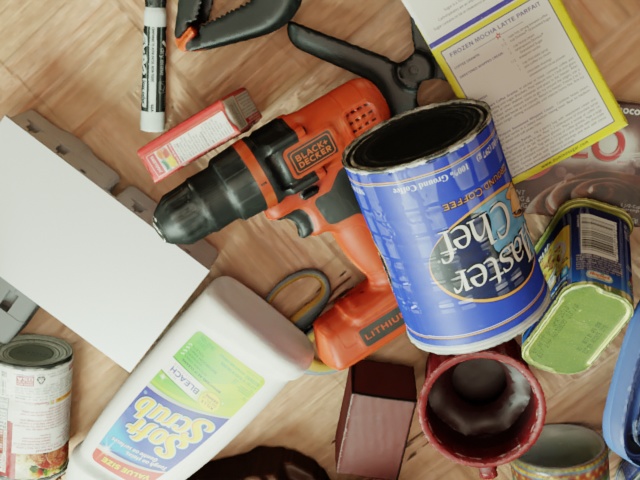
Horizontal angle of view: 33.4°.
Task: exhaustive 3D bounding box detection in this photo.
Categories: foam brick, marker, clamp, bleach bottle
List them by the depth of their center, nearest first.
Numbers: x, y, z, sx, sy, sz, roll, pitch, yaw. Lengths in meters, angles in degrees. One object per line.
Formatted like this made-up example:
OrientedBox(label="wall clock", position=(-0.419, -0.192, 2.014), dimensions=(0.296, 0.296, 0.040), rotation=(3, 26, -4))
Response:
OrientedBox(label="clamp", position=(-0.025, -0.209, 0.754), dimensions=(0.164, 0.036, 0.210), rotation=(39, 108, 9))
OrientedBox(label="clamp", position=(0.073, -0.135, 0.773), dimensions=(0.171, 0.039, 0.120), rotation=(43, 112, -5))
OrientedBox(label="marker", position=(-0.124, -0.142, 0.801), dimensions=(0.020, 0.020, 0.121), rotation=(5, 106, 4))
OrientedBox(label="foam brick", position=(0.043, 0.141, 0.838), dimensions=(0.051, 0.053, 0.078), rotation=(9, 116, -3))
OrientedBox(label="bleach bottle", position=(-0.119, 0.150, 0.844), dimensions=(0.102, 0.068, 0.251), rotation=(39, 108, -1))

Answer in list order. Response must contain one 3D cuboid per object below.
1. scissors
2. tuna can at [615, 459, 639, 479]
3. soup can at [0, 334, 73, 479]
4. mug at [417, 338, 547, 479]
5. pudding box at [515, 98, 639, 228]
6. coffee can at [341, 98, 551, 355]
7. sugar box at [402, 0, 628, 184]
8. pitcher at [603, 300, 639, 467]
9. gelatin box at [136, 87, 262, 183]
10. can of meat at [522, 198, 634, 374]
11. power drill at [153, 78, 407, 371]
OrientedBox(label="scissors", position=(-0.043, 0.112, 0.865), dimensions=(0.096, 0.016, 0.202), rotation=(35, 106, -4))
OrientedBox(label="tuna can", position=(0.279, 0.200, 0.844), dimensions=(0.086, 0.033, 0.086), rotation=(2, 111, 5))
OrientedBox(label="soup can", position=(-0.235, 0.135, 0.863), dimensions=(0.068, 0.068, 0.102), rotation=(7, 106, 3))
OrientedBox(label="mug", position=(0.123, 0.125, 0.817), dimensions=(0.093, 0.081, 0.117), rotation=(-9, 104, 8))
OrientedBox(label="pudding box", position=(0.185, -0.063, 0.781), dimensions=(0.113, 0.039, 0.090), rotation=(7, 105, 3))
OrientedBox(label="coffee can", position=(0.085, -0.009, 0.714), dimensions=(0.103, 0.103, 0.140), rotation=(-18, 112, 10))
OrientedBox(label="sugar box", position=(0.126, -0.134, 0.730), dimensions=(0.093, 0.048, 0.176), rotation=(-29, 95, 10))
OrientedBox(label="pitcher", position=(0.295, 0.056, 0.754), dimensions=(0.145, 0.149, 0.243), rotation=(13, 103, 19))
OrientedBox(label="gelatin box", position=(-0.086, -0.077, 0.778), dimensions=(0.073, 0.089, 0.030), rotation=(-29, 99, 13))
OrientedBox(label="can of meat", position=(0.183, 0.035, 0.764), dimensions=(0.057, 0.084, 0.102), rotation=(17, 136, -5))
OrientedBox(label="power drill", position=(-0.005, 0.001, 0.771), dimensions=(0.184, 0.057, 0.187), rotation=(-31, 117, -6))
